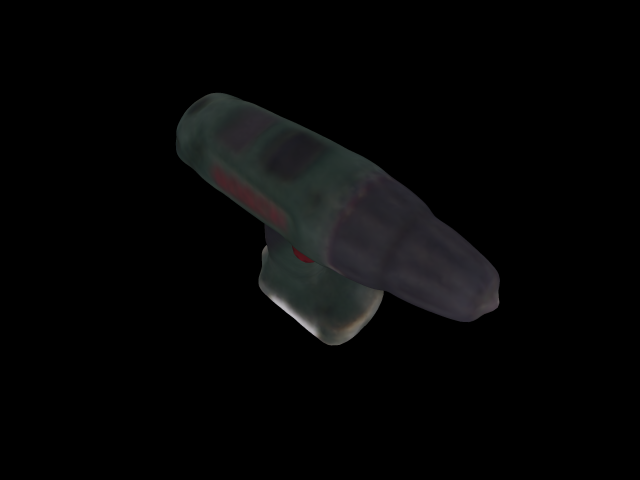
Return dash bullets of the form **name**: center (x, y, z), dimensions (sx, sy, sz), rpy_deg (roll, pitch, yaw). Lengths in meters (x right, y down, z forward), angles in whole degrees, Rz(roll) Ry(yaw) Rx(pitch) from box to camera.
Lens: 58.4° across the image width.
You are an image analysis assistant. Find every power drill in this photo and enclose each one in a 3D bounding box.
- **power drill**: center (0.004, 0.001, 0.400), dimensions (0.229, 0.208, 0.076), rpy_deg (37, 71, 15)
